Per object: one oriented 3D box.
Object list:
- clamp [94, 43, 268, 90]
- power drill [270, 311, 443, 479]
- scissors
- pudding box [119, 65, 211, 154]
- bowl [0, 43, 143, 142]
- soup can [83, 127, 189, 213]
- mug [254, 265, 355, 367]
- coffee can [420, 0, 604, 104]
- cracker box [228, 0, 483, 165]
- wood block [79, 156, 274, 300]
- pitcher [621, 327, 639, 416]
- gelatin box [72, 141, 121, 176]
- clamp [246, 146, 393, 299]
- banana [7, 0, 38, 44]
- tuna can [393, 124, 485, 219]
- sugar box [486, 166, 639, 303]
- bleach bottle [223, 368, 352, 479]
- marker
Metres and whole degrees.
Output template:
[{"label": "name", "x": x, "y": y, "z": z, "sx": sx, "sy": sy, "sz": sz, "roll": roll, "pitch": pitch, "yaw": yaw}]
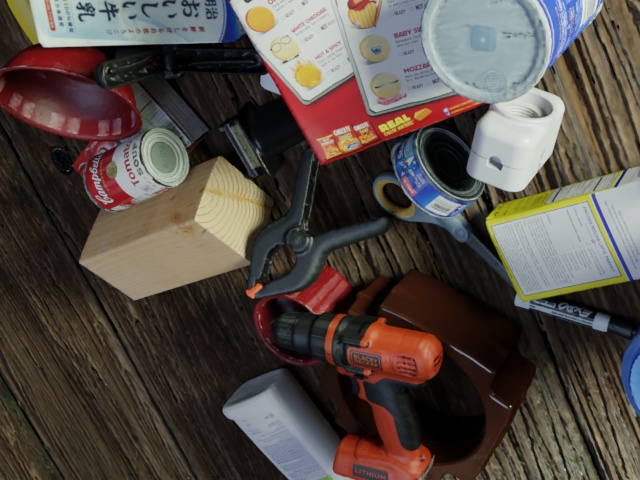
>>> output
[{"label": "clamp", "x": -0.139, "y": -0.178, "z": 1.051, "sx": 0.164, "sy": 0.210, "sz": 0.036, "roll": -5, "pitch": 106, "yaw": -11}, {"label": "power drill", "x": 0.041, "y": 0.161, "z": 1.090, "sx": 0.185, "sy": 0.057, "sz": 0.187, "roll": 9, "pitch": 124, "yaw": 29}, {"label": "scissors", "x": 0.123, "y": -0.009, "z": 1.058, "sx": 0.096, "sy": 0.016, "sz": 0.202, "roll": -28, "pitch": 98, "yaw": 46}, {"label": "pudding box", "x": -0.187, "y": -0.133, "z": 1.179, "sx": 0.113, "sy": 0.039, "sz": 0.090, "roll": 48, "pitch": 134, "yaw": -6}, {"label": "bowl", "x": -0.259, "y": -0.162, "z": 1.112, "sx": 0.162, "sy": 0.055, "sz": 0.162, "roll": 9, "pitch": 161, "yaw": 3}, {"label": "soup can", "x": -0.198, "y": -0.075, "z": 1.152, "sx": 0.102, "sy": 0.068, "sz": 0.068, "roll": -19, "pitch": 108, "yaw": 40}, {"label": "mug", "x": -0.016, "y": 0.087, "z": 1.179, "sx": 0.093, "sy": 0.081, "sz": 0.117, "roll": 30, "pitch": 132, "yaw": 14}, {"label": "coffee can", "x": 0.154, "y": -0.182, "z": 0.838, "sx": 0.103, "sy": 0.140, "sz": 0.103, "roll": 18, "pitch": 128, "yaw": 24}, {"label": "cracker box", "x": 0.030, "y": -0.187, "z": 0.905, "sx": 0.164, "sy": 0.072, "sz": 0.213, "roll": -19, "pitch": 123, "yaw": 18}, {"label": "wood block", "x": -0.163, "y": -0.009, "z": 1.193, "sx": 0.207, "sy": 0.090, "sz": 0.090, "roll": -18, "pitch": 134, "yaw": 41}, {"label": "pitcher", "x": 0.320, "y": 0.042, "z": 0.806, "sx": 0.149, "sy": 0.242, "sz": 0.145, "roll": 34, "pitch": 135, "yaw": 20}, {"label": "gelatin box", "x": -0.243, "y": -0.088, "z": 1.254, "sx": 0.073, "sy": 0.030, "sz": 0.089, "roll": 48, "pitch": 134, "yaw": -3}, {"label": "clamp", "x": -0.007, "y": 0.001, "z": 1.095, "sx": 0.120, "sy": 0.039, "sz": 0.171, "roll": 38, "pitch": 105, "yaw": 22}, {"label": "banana", "x": -0.302, "y": -0.242, "z": 1.185, "sx": 0.198, "sy": 0.037, "sz": 0.070, "roll": 51, "pitch": 134, "yaw": -5}, {"label": "tuna can", "x": 0.111, "y": -0.064, "z": 0.987, "sx": 0.086, "sy": 0.086, "sz": 0.034, "roll": 48, "pitch": 133, "yaw": -2}, {"label": "sugar box", "x": 0.246, "y": -0.006, "z": 0.962, "sx": 0.177, "sy": 0.048, "sz": 0.093, "roll": -16, "pitch": 110, "yaw": 36}, {"label": "bleach bottle", "x": -0.006, "y": 0.277, "z": 1.318, "sx": 0.103, "sy": 0.068, "sz": 0.251, "roll": -27, "pitch": 105, "yaw": 44}, {"label": "marker", "x": 0.248, "y": 0.072, "z": 1.030, "sx": 0.121, "sy": 0.020, "sz": 0.020, "roll": 17, "pitch": 128, "yaw": 25}]
